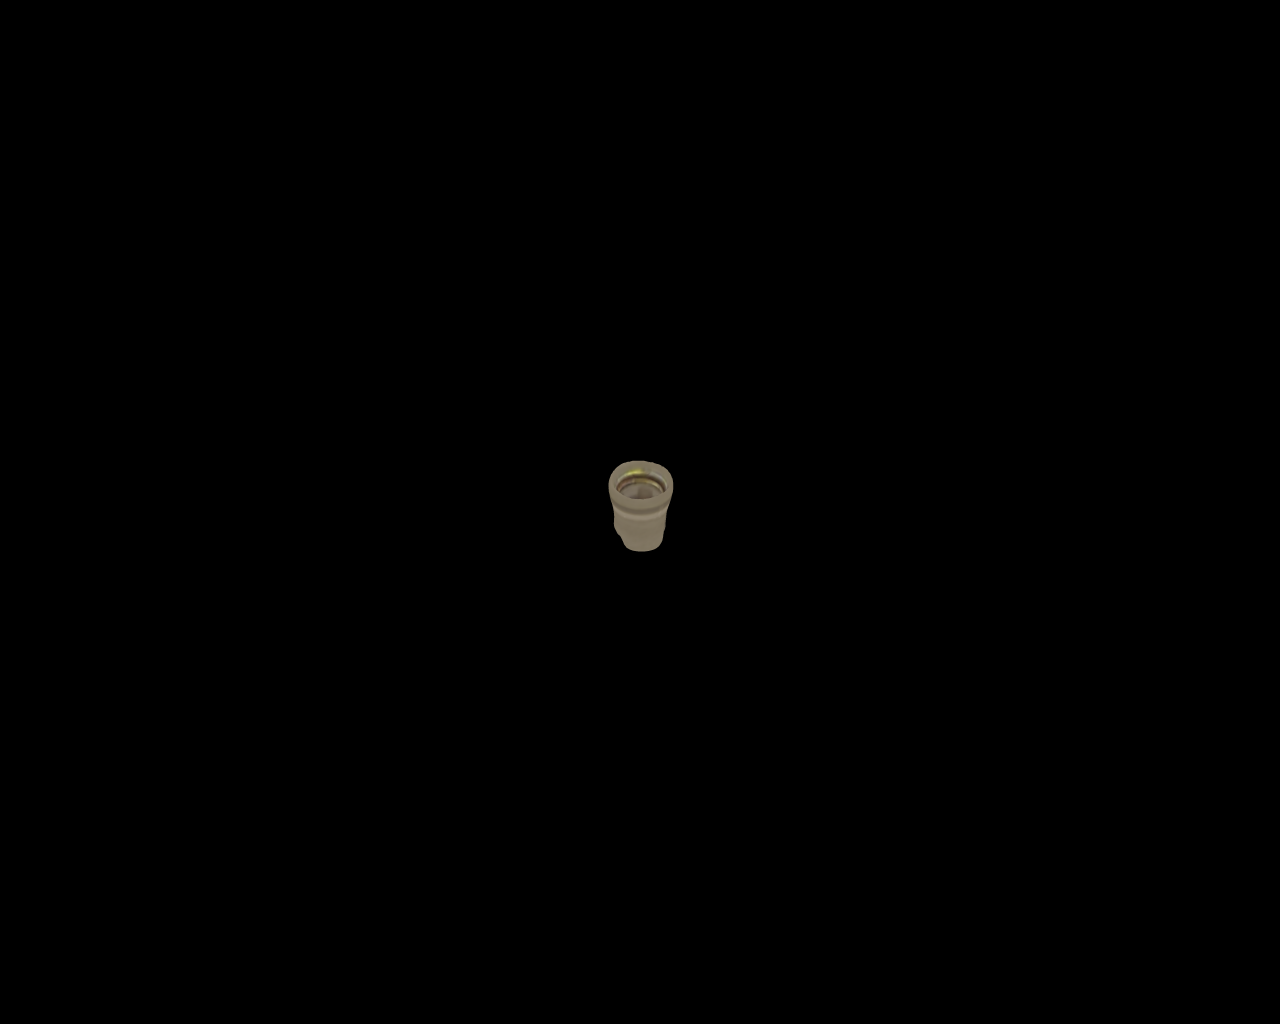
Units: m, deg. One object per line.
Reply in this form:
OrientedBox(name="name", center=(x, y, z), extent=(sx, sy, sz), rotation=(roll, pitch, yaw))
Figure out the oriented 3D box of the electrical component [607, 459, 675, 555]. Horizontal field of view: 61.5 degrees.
OrientedBox(name="electrical component", center=(0.001, -0.003, 0.650), extent=(0.040, 0.046, 0.040), rotation=(0, 40, 0))
